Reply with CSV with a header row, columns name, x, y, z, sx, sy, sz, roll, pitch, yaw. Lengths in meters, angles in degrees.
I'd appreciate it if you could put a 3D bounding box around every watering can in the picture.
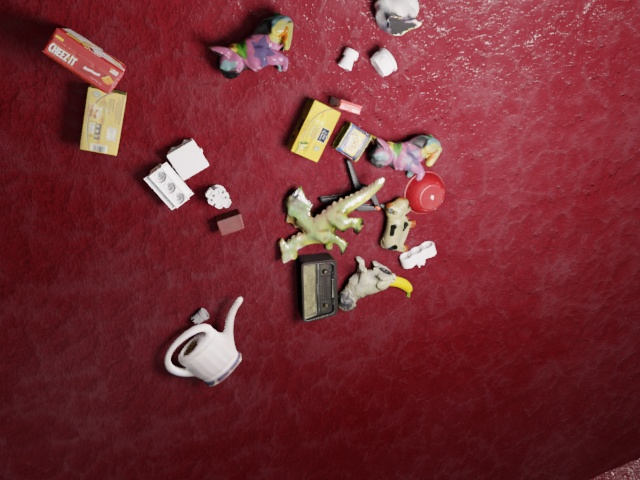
name,x,y,z,sx,sy,sz,roll,pitch,yaw
watering can,-0.342,0.350,1.703,0.347,0.106,0.221,-37,119,3

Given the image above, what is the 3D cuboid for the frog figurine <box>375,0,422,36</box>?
name,x,y,z,sx,sy,sz,roll,pitch,yaw
frog figurine,0.226,-0.694,1.519,0.137,0.121,0.161,-3,76,-9

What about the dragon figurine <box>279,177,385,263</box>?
name,x,y,z,sx,sy,sz,roll,pitch,yaw
dragon figurine,0.005,-0.083,1.655,0.241,0.124,0.405,27,107,-18
